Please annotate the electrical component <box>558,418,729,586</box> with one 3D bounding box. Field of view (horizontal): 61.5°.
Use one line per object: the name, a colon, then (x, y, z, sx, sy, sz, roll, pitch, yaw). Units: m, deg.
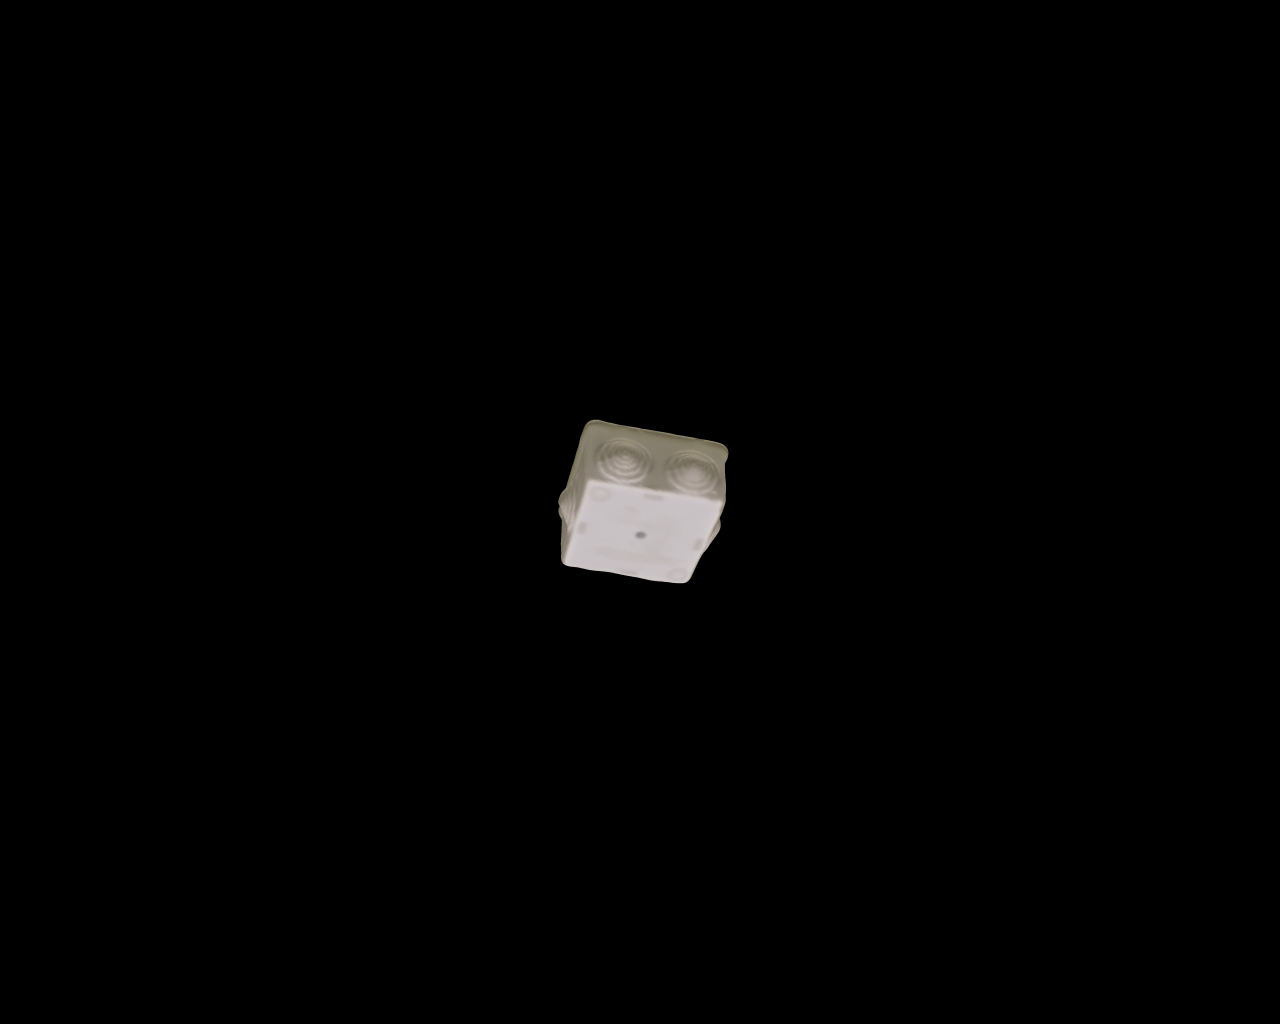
electrical component: (0.001, -0.003, 0.650, 0.100, 0.048, 0.099, 10, -43, -11)
